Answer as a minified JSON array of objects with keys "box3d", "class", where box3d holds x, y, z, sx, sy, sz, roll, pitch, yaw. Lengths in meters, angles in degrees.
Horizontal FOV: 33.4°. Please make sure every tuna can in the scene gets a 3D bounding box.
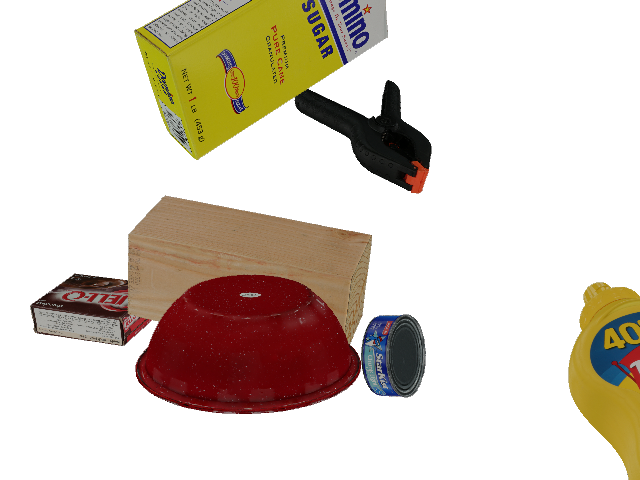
[{"box3d":[0.076,0.120,1.111,0.034,0.086,0.086,-3,-1,31],"class":"tuna can"}]

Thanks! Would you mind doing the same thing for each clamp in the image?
[{"box3d":[0.048,-0.108,1.065,0.120,0.039,0.171,-8,40,-16],"class":"clamp"}]

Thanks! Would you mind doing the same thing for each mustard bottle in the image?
[{"box3d":[0.195,0.086,0.602,0.096,0.058,0.192,-10,35,-8],"class":"mustard bottle"}]

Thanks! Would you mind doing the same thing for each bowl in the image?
[{"box3d":[-0.051,0.064,0.756,0.162,0.055,0.162,1,16,0],"class":"bowl"}]

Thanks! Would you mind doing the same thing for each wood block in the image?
[{"box3d":[-0.065,0.033,0.988,0.206,0.090,0.090,11,28,10],"class":"wood block"}]

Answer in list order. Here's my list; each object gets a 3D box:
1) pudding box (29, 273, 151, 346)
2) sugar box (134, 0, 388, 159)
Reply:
[{"box3d":[-0.240,0.074,1.152,0.114,0.039,0.090,4,21,19],"class":"pudding box"},{"box3d":[-0.033,-0.139,0.720,0.176,0.093,0.048,-34,54,-19],"class":"sugar box"}]
